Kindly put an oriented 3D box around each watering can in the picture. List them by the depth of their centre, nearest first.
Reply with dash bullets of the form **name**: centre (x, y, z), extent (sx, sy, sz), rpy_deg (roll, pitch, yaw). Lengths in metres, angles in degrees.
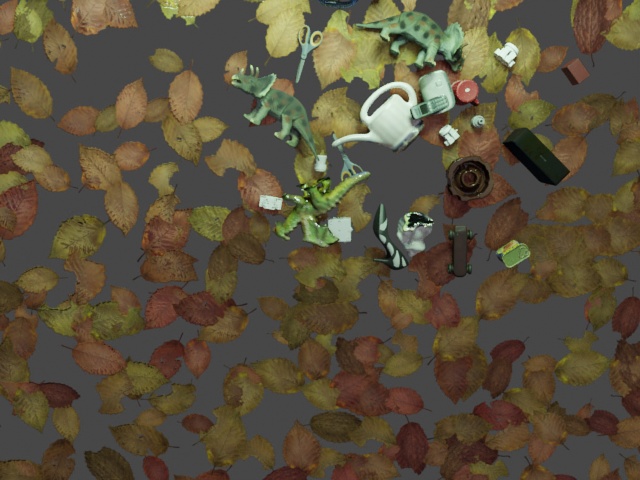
- **watering can**: centre (0.225, -0.399, 1.844), extent (0.223, 0.347, 0.105), rpy_deg (44, 4, -7)

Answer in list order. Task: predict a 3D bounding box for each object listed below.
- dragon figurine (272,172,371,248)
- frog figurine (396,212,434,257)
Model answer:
- **dragon figurine**: centre (0.006, -0.094, 1.873), extent (0.409, 0.240, 0.124), rpy_deg (-11, 12, 14)
- **frog figurine**: centre (0.353, -0.022, 1.917), extent (0.138, 0.155, 0.125), rpy_deg (-28, 51, -17)
